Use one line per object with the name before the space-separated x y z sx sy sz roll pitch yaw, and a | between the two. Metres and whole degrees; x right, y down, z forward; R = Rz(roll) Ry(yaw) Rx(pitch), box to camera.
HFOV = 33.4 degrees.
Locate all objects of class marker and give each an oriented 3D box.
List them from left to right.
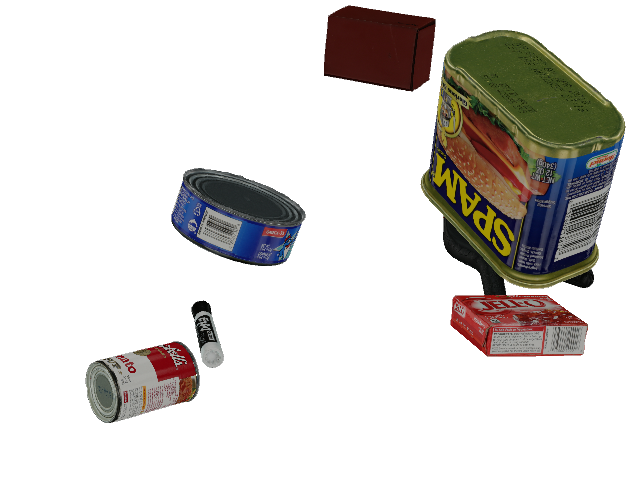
marker | -0.103 0.082 0.965 0.020 0.020 0.121 0 17 -11

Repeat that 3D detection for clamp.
clamp | 0.188 0.011 1.069 0.120 0.039 0.171 -10 45 -22

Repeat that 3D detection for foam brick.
foam brick | 0.048 -0.157 0.866 0.078 0.051 0.052 14 25 19

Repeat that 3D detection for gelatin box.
gelatin box | 0.160 0.068 0.869 0.089 0.030 0.073 1 16 -16

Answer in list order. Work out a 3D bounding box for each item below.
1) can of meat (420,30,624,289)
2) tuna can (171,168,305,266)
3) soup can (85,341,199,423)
can of meat | 0.097 -0.042 0.521 0.057 0.084 0.102 -19 47 -21
tuna can | -0.056 -0.016 0.715 0.086 0.034 0.086 19 17 -6
soup can | -0.190 0.151 1.138 0.102 0.068 0.069 -10 7 -41
